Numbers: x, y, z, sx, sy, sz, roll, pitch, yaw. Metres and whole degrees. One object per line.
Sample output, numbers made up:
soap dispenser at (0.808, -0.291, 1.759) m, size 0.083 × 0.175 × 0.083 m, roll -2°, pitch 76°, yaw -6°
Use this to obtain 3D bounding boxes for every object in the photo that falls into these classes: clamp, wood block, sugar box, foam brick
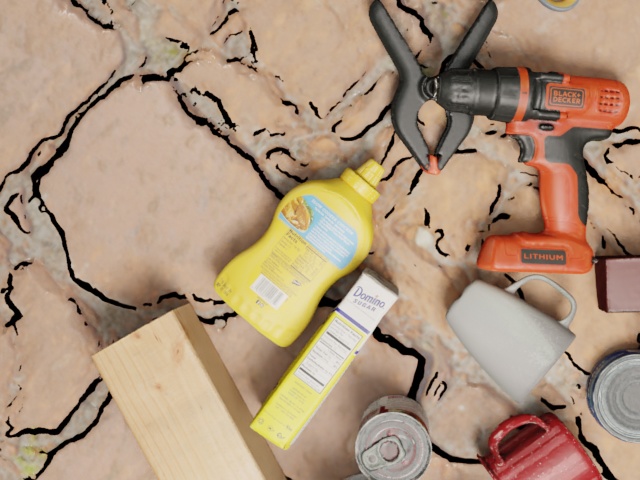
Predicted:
clamp at (0.097, -0.149, 1.006) m, size 0.120 × 0.039 × 0.171 m, roll 9°, pitch 91°, yaw 5°
wood block at (-0.119, 0.174, 1.009) m, size 0.090 × 0.091 × 0.206 m, roll -29°, pitch 89°, yaw 5°
sugar box at (0.006, 0.107, 0.994) m, size 0.048 × 0.093 × 0.176 m, roll 34°, pitch 93°, yaw 3°
foam brick at (0.297, 0.040, 0.985) m, size 0.078 × 0.053 × 0.051 m, roll -1°, pitch 92°, yaw 6°

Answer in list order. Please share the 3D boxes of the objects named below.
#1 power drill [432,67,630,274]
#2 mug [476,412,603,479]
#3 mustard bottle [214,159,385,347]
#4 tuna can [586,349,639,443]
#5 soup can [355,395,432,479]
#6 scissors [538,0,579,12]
power drill at (0.188, -0.064, 0.979) m, size 0.184 × 0.057 × 0.188 m, roll 4°, pitch 94°, yaw -6°
mug at (0.197, 0.204, 0.976) m, size 0.081 × 0.093 × 0.117 m, roll -36°, pitch 114°, yaw 0°
mustard bottle at (-0.007, 0.001, 1.010) m, size 0.096 × 0.058 × 0.192 m, roll 40°, pitch 95°, yaw 3°
tuna can at (0.295, 0.146, 0.998) m, size 0.086 × 0.033 × 0.086 m, roll 0°, pitch 91°, yaw 5°
soup can at (0.068, 0.183, 0.985) m, size 0.068 × 0.102 × 0.068 m, roll 0°, pitch 91°, yaw 5°
scissors at (0.188, -0.291, 1.006) m, size 0.202 × 0.016 × 0.096 m, roll 31°, pitch 94°, yaw 4°
